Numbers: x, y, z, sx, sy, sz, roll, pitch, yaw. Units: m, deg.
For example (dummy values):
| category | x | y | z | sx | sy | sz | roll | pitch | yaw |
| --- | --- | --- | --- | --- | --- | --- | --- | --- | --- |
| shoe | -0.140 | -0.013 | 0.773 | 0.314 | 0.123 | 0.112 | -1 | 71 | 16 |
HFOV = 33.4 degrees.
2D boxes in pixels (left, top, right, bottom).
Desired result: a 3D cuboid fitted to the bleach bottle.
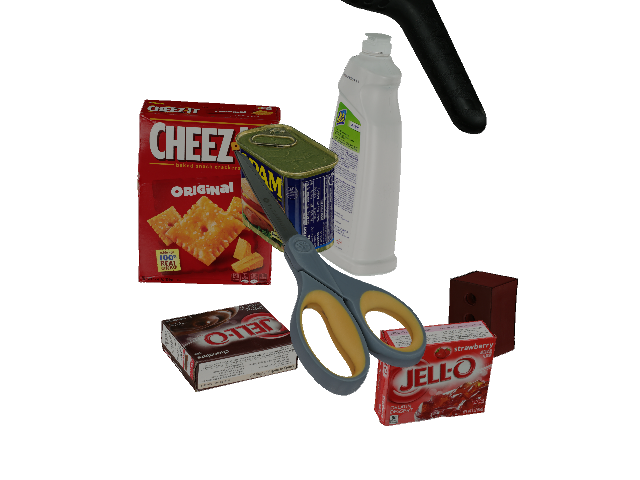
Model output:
| category | x | y | z | sx | sy | sz | roll | pitch | yaw |
| --- | --- | --- | --- | --- | --- | --- | --- | --- | --- |
| bleach bottle | 0.051 | -0.095 | 1.155 | 0.067 | 0.251 | 0.103 | -7 | 24 | -33 |

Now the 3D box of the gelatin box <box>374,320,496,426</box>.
| category | x | y | z | sx | sy | sz | roll | pitch | yaw |
| --- | --- | --- | --- | --- | --- | --- | --- | --- | --- |
| gelatin box | 0.089 | 0.104 | 0.837 | 0.089 | 0.073 | 0.030 | -5 | 29 | -16 |

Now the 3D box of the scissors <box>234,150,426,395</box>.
| category | x | y | z | sx | sy | sz | roll | pitch | yaw |
| --- | --- | --- | --- | --- | --- | --- | --- | --- | --- |
| scissors | 0.006 | 0.014 | 0.689 | 0.096 | 0.202 | 0.016 | 4 | -44 | -22 |

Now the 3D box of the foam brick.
| category | x | y | z | sx | sy | sz | roll | pitch | yaw |
| --- | --- | --- | --- | --- | --- | --- | --- | --- | --- |
| foam brick | 0.166 | 0.076 | 1.095 | 0.053 | 0.078 | 0.051 | 11 | 17 | 39 |

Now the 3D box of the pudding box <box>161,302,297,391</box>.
| category | x | y | z | sx | sy | sz | roll | pitch | yaw |
| --- | --- | --- | --- | --- | --- | --- | --- | --- | --- |
| pudding box | -0.090 | 0.103 | 1.056 | 0.113 | 0.039 | 0.090 | -12 | 27 | -27 |

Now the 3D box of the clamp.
| category | x | y | z | sx | sy | sz | roll | pitch | yaw |
| --- | --- | --- | --- | --- | --- | --- | --- | --- | --- |
| clamp | 0.062 | -0.179 | 0.757 | 0.210 | 0.164 | 0.036 | 27 | -26 | -10 |

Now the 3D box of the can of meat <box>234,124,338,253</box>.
| category | x | y | z | sx | sy | sz | roll | pitch | yaw |
| --- | --- | --- | --- | --- | --- | --- | --- | --- | --- |
| can of meat | -0.030 | -0.044 | 0.931 | 0.057 | 0.084 | 0.102 | -19 | 34 | -29 |

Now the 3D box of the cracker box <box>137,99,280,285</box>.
| category | x | y | z | sx | sy | sz | roll | pitch | yaw |
| --- | --- | --- | --- | --- | --- | --- | --- | --- | --- |
| cracker box | -0.135 | -0.054 | 1.283 | 0.164 | 0.214 | 0.072 | 3 | 22 | -4 |
